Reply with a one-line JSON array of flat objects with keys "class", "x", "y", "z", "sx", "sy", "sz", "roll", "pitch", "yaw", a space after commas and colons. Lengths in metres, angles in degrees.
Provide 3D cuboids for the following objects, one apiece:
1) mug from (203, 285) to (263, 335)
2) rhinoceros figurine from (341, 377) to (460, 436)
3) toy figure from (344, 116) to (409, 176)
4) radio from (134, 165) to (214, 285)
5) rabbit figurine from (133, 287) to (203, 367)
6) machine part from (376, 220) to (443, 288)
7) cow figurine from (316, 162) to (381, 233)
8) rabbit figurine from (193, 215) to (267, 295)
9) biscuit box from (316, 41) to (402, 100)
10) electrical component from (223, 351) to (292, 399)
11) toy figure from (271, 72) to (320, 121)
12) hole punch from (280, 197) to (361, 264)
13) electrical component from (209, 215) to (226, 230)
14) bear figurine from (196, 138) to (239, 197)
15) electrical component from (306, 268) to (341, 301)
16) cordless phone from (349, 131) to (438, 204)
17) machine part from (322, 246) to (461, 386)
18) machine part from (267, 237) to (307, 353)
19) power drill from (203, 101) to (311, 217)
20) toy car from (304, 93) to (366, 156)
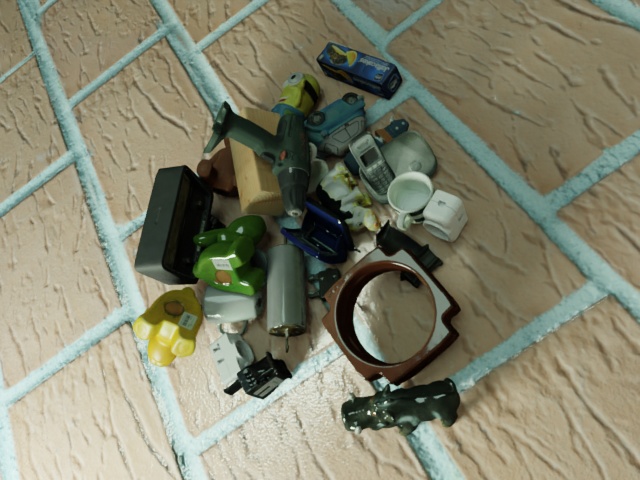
[{"class": "mug", "x": -0.170, "y": 0.139, "z": 1.076, "sx": 0.107, "sy": 0.081, "sz": 0.109, "roll": -2, "pitch": 90, "yaw": 16}, {"class": "rhinoceros figurine", "x": 0.129, "y": 0.271, "z": 0.861, "sx": 0.190, "sy": 0.112, "sz": 0.073, "roll": -13, "pitch": 64, "yaw": 9}, {"class": "toy figure", "x": 0.120, "y": -0.197, "z": 1.118, "sx": 0.154, "sy": 0.064, "sz": 0.058, "roll": -37, "pitch": 19, "yaw": -2}, {"class": "radio", "x": -0.293, "y": -0.025, "z": 1.105, "sx": 0.073, "sy": 0.131, "sz": 0.229, "roll": -2, "pitch": 66, "yaw": 22}, {"class": "rabbit figurine", "x": -0.308, "y": 0.178, "z": 1.082, "sx": 0.122, "sy": 0.173, "sz": 0.162, "roll": 16, "pitch": 38, "yaw": -12}, {"class": "machine part", "x": 0.158, "y": 0.023, "z": 1.009, "sx": 0.084, "sy": 0.039, "sz": 0.139, "roll": -46, "pitch": 59, "yaw": 4}, {"class": "cow figurine", "x": 0.052, "y": -0.068, "z": 1.080, "sx": 0.098, "sy": 0.068, "sz": 0.167, "roll": -36, "pitch": 54, "yaw": 10}, {"class": "rabbit figurine", "x": -0.170, "y": 0.021, "z": 1.082, "sx": 0.159, "sy": 0.121, "sz": 0.170, "roll": -8, "pitch": 36, "yaw": 27}, {"class": "biscuit box", "x": 0.088, "y": -0.385, "z": 1.219, "sx": 0.203, "sy": 0.062, "sz": 0.059, "roll": 31, "pitch": 82, "yaw": 32}, {"class": "electrical component", "x": -0.119, "y": 0.262, "z": 0.994, "sx": 0.119, "sy": 0.074, "sz": 0.048, "roll": -36, "pitch": 57, "yaw": 0}, {"class": "toy figure", "x": -0.062, "y": -0.298, "z": 1.234, "sx": 0.082, "sy": 0.089, "sz": 0.180, "roll": 14, "pitch": 80, "yaw": 33}, {"class": "hole punch", "x": -0.002, "y": -0.003, "z": 1.043, "sx": 0.142, "sy": 0.115, "sz": 0.092, "roll": 30, "pitch": 74, "yaw": 30}, {"class": "electrical component", "x": -0.279, "y": -0.009, "z": 1.203, "sx": 0.134, "sy": 0.058, "sz": 0.115, "roll": 21, "pitch": 78, "yaw": 30}, {"class": "bear figurine", "x": -0.193, "y": -0.199, "z": 1.221, "sx": 0.120, "sy": 0.132, "sz": 0.196, "roll": 19, "pitch": 77, "yaw": -3}, {"class": "electrical component", "x": 0.020, "y": 0.085, "z": 1.047, "sx": 0.094, "sy": 0.021, "sz": 0.063, "roll": -11, "pitch": 62, "yaw": 14}, {"class": "cordless phone", "x": 0.133, "y": -0.166, "z": 1.024, "sx": 0.146, "sy": 0.184, "sz": 0.089, "roll": -35, "pitch": 53, "yaw": 5}, {"class": "machine part", "x": 0.122, "y": 0.129, "z": 0.926, "sx": 0.201, "sy": 0.087, "sz": 0.201, "roll": -44, "pitch": 64, "yaw": 11}, {"class": "machine part", "x": -0.066, "y": 0.098, "z": 1.048, "sx": 0.079, "sy": 0.079, "sz": 0.243, "roll": -13, "pitch": 63, "yaw": 18}, {"class": "power drill", "x": -0.111, "y": -0.167, "z": 1.021, "sx": 0.207, "sy": 0.086, "sz": 0.232, "roll": 17, "pitch": 55, "yaw": -15}, {"class": "toy car", "x": 0.041, "y": -0.235, "z": 1.155, "sx": 0.162, "sy": 0.109, "sz": 0.103, "roll": -31, "pitch": 80, "yaw": -5}]
